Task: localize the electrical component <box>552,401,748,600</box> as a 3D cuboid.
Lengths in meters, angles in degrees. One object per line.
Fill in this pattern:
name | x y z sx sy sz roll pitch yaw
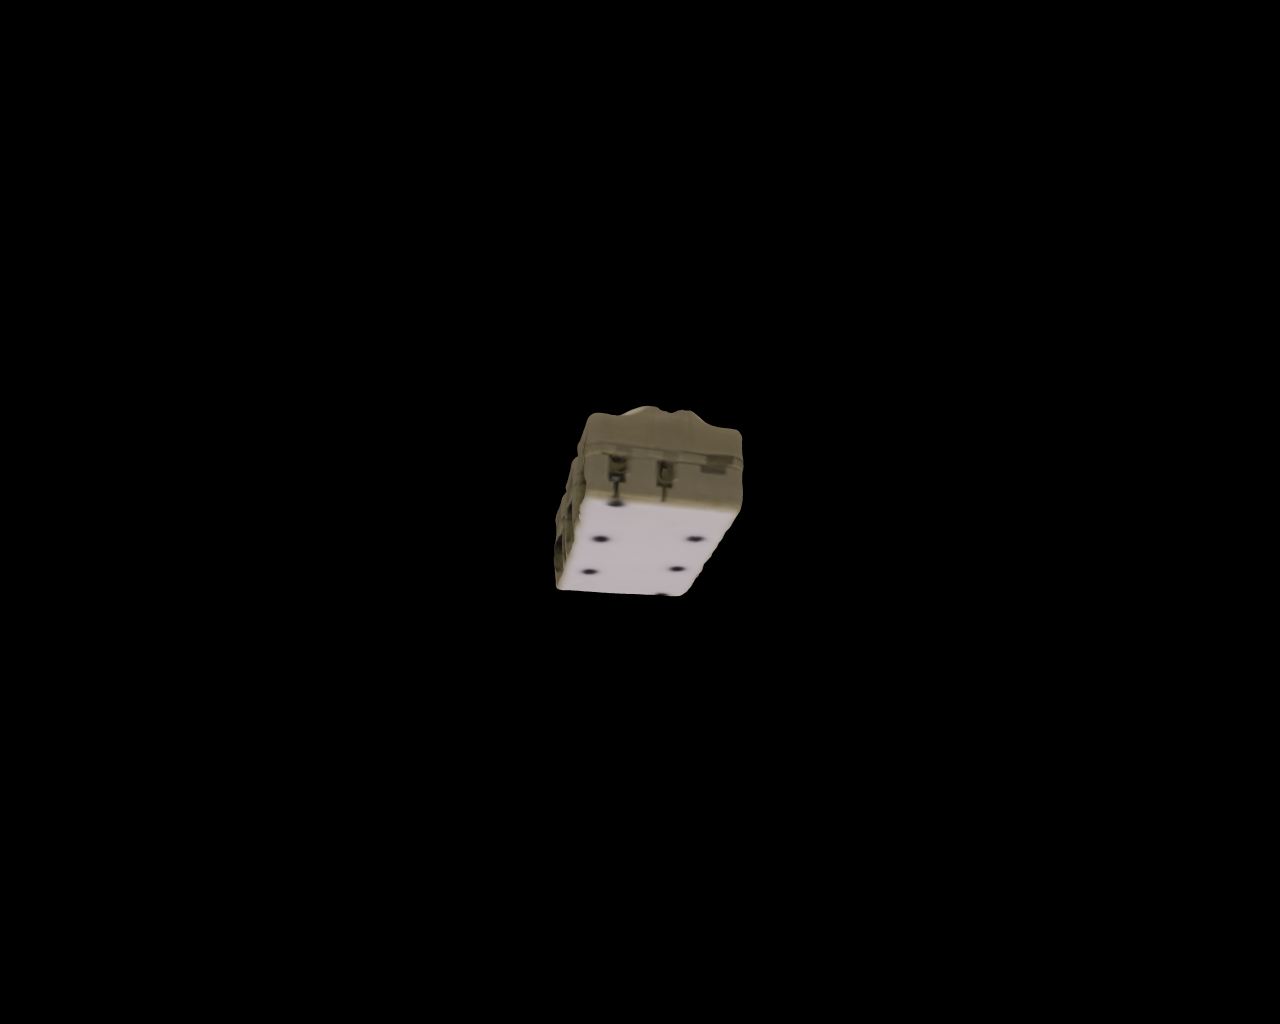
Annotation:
electrical component | 0.001 -0.003 0.650 0.089 0.062 0.150 5 -24 -10
